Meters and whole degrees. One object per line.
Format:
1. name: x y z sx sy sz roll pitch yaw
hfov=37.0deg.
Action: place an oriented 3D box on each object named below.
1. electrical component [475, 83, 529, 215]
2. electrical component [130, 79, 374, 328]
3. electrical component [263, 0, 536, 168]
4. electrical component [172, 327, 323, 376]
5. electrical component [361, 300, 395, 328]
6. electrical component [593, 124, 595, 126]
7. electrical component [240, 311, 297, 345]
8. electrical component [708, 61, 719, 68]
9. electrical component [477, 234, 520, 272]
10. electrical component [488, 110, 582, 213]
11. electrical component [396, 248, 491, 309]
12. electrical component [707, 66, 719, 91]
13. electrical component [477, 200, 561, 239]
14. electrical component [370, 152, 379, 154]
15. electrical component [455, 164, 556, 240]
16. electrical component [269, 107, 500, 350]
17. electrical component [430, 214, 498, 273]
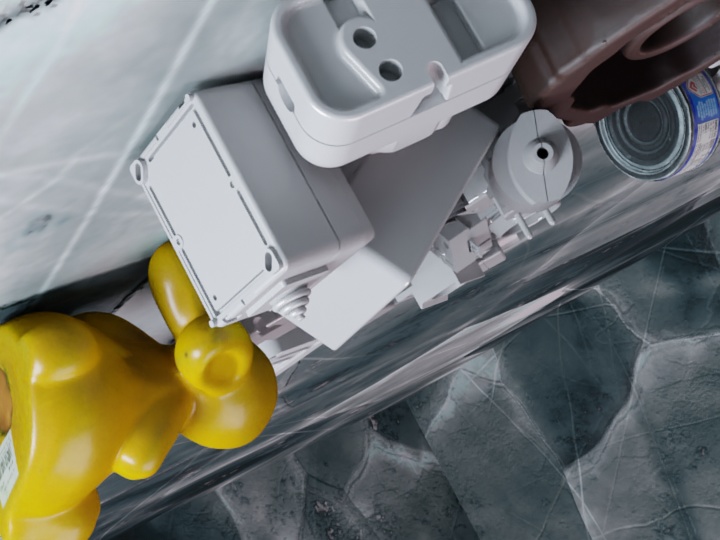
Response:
1. electrical component: 0.091 -0.074 0.646 0.042 0.063 0.081 -29 170 -3
2. electrical component: -0.040 -0.024 0.448 0.061 0.096 0.062 -20 168 -42
3. electrical component: 0.013 -0.083 0.417 0.095 0.053 0.059 -26 170 -15
4. electrical component: -0.084 0.053 0.833 0.078 0.057 0.113 -17 165 -48
5. electrical component: 0.000 0.000 0.766 0.077 0.065 0.047 -34 169 28
6. electrical component: 0.229 -0.124 0.806 0.089 0.050 0.055 -27 170 -9
7. electrical component: -0.068 0.016 0.699 0.095 0.053 0.059 -30 170 7
8. electrical component: 0.227 -0.154 0.660 0.066 0.047 0.076 -26 170 -15
9. electrical component: 0.120 -0.033 0.977 0.077 0.047 0.066 -30 170 7
10. electrical component: 0.086 -0.052 0.528 0.043 0.043 0.081 -29 177 3
11. electrical component: 0.063 -0.008 0.903 0.081 0.063 0.042 -36 167 35
12. electrical component: 0.269 -0.160 0.732 0.089 0.050 0.055 -28 170 -3
13. electrical component: 0.112 -0.060 0.790 0.058 0.057 0.078 -17 165 -49
14. electrical component: 0.021 -0.082 0.474 0.062 0.043 0.043 -29 170 -3
15. electrical component: 0.105 -0.058 0.727 0.083 0.075 0.047 -34 169 28
16. electrical component: 0.007 -0.028 0.540 0.108 0.056 0.108 -58 -174 -29
17. electrical component: 0.082 -0.036 0.845 0.055 0.066 0.048 -34 137 -14
